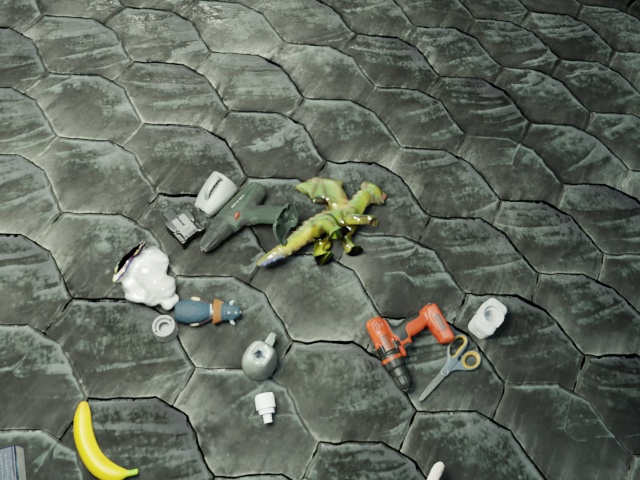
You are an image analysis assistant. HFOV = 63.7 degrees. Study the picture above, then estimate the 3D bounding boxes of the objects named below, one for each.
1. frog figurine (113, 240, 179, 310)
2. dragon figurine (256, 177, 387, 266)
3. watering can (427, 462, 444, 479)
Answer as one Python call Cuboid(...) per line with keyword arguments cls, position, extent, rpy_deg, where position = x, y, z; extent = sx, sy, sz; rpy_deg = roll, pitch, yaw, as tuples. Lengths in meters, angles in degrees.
Cuboid(cls="frog figurine", position=(-0.404, 0.093, 1.234), extent=(0.157, 0.121, 0.140), rpy_deg=(44, 50, -26))
Cuboid(cls="dragon figurine", position=(0.004, -0.069, 1.376), extent=(0.412, 0.119, 0.248), rpy_deg=(-12, 49, -16))
Cuboid(cls="watering can", position=(0.181, 0.637, 1.027), extent=(0.351, 0.102, 0.226), rpy_deg=(-33, 74, -21))
